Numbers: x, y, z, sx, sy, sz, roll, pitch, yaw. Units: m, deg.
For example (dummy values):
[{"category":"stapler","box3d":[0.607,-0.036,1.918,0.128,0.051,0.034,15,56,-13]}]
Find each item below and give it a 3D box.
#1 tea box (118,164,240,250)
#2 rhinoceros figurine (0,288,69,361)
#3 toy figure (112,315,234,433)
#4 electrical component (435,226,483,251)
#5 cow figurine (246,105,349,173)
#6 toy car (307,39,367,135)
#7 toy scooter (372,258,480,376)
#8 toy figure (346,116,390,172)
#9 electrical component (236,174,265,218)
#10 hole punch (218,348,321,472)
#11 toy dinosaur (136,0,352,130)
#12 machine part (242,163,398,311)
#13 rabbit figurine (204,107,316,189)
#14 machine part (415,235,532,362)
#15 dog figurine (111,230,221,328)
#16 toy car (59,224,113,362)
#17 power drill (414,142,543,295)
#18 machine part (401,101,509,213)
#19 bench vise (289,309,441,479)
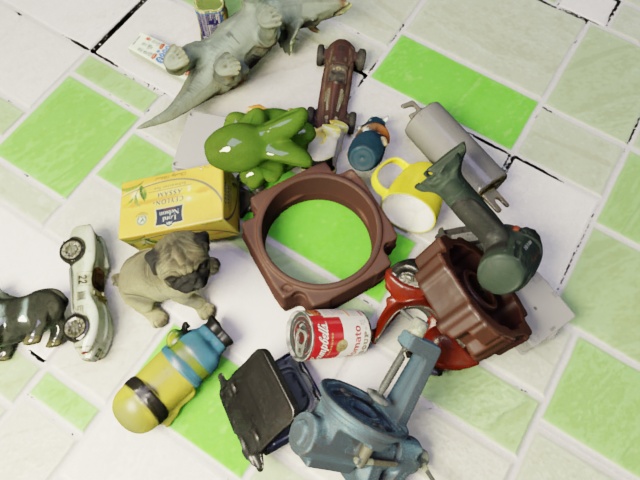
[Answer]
[{"category":"tea box","box3d":[-0.211,-0.047,0.812,0.170,0.068,0.098,-11,67,11]},{"category":"rhinoceros figurine","box3d":[-0.454,0.112,0.755,0.190,0.073,0.112,-8,77,4]},{"category":"toy figure","box3d":[-0.201,0.179,0.732,0.180,0.089,0.082,-42,67,-13]},{"category":"electrical component","box3d":[0.245,0.012,0.831,0.119,0.047,0.075,-7,69,-2]},{"category":"cow figurine","box3d":[-0.046,-0.164,0.881,0.167,0.098,0.068,17,24,8]},{"category":"toy car","box3d":[0.028,-0.265,0.935,0.089,0.053,0.202,10,67,0]},{"category":"toy scooter","box3d":[0.136,0.127,0.763,0.135,0.075,0.184,-42,89,14]},{"category":"toy figure","box3d":[0.080,-0.158,0.871,0.064,0.057,0.154,10,32,10]},{"category":"electrical component","box3d":[-0.135,-0.066,0.867,0.063,0.021,0.094,34,71,11]},{"category":"hole punch","box3d":[-0.063,0.216,0.725,0.116,0.092,0.142,-45,61,21]},{"category":"toy dinosaur","box3d":[-0.142,-0.319,0.908,0.405,0.192,0.131,-39,88,0]},{"category":"machine part","box3d":[-0.002,-0.002,0.811,0.201,0.087,0.201,-27,73,-12]},{"category":"rabbit figurine","box3d":[-0.084,-0.128,0.765,0.159,0.170,0.121,-2,104,25]},{"category":"machine part","box3d":[0.201,0.074,0.713,0.179,0.056,0.179,31,34,-24]},{"category":"dog figurine","box3d":[-0.224,0.039,0.735,0.172,0.190,0.121,-9,69,-3]},{"category":"toy car","box3d":[-0.335,0.076,0.779,0.056,0.073,0.202,-11,69,-5]},{"category":"power drill","box3d":[0.229,-0.032,0.749,0.207,0.086,0.232,55,32,-5]},{"category":"machine part","box3d":[0.220,-0.141,0.875,0.079,0.079,0.243,-33,71,-13]},{"category":"bench vise","box3d":[0.086,0.210,0.663,0.223,0.129,0.240,26,94,-21]}]
